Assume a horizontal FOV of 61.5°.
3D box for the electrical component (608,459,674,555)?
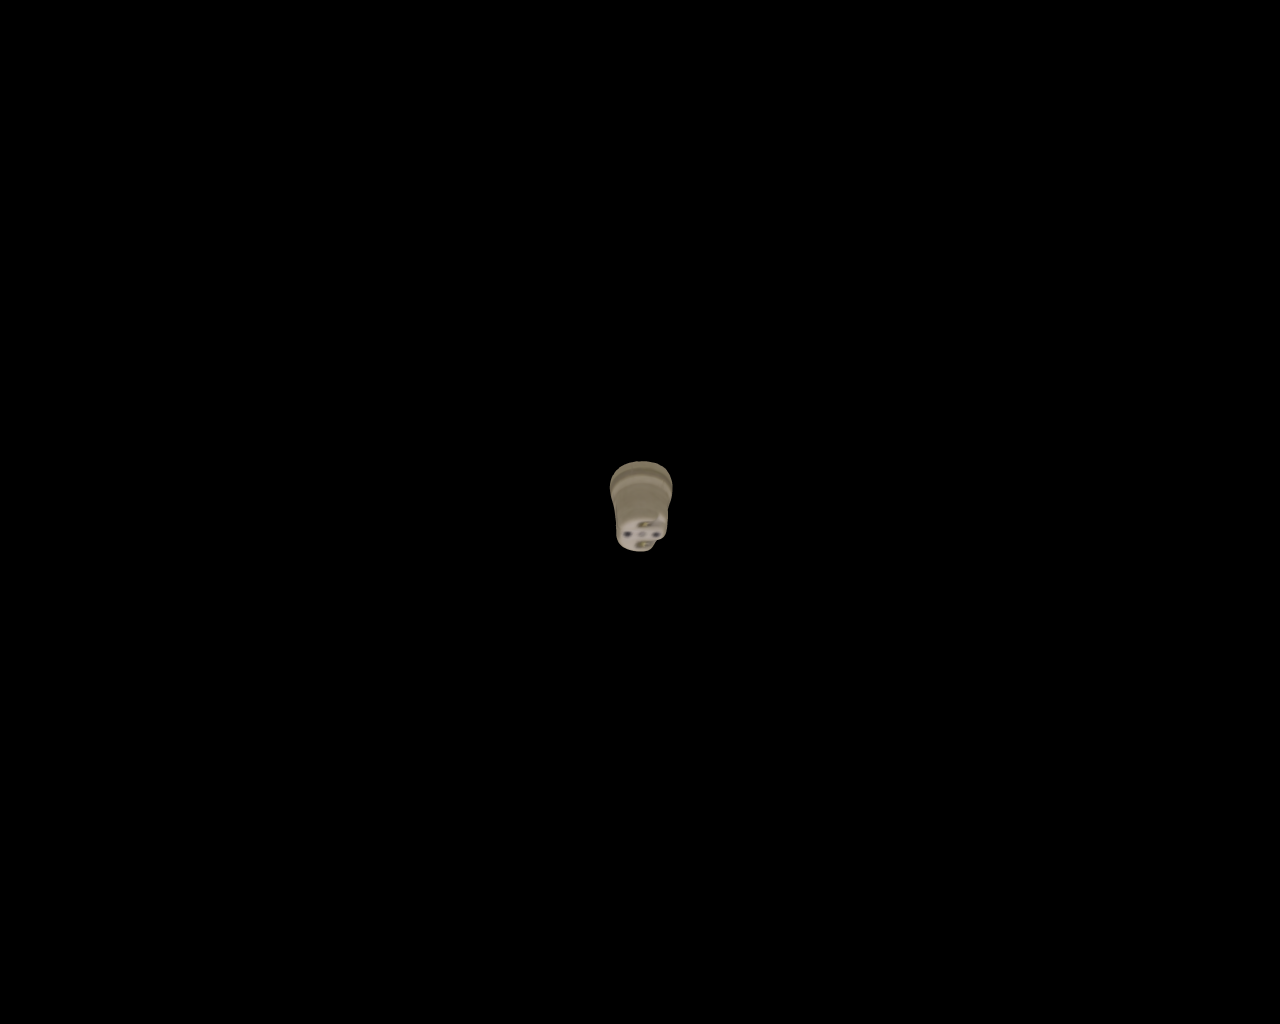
[{"bbox_3d":[0.001,-0.003,0.650,0.040,0.046,0.040,0,-43,0],"label":"electrical component"}]
